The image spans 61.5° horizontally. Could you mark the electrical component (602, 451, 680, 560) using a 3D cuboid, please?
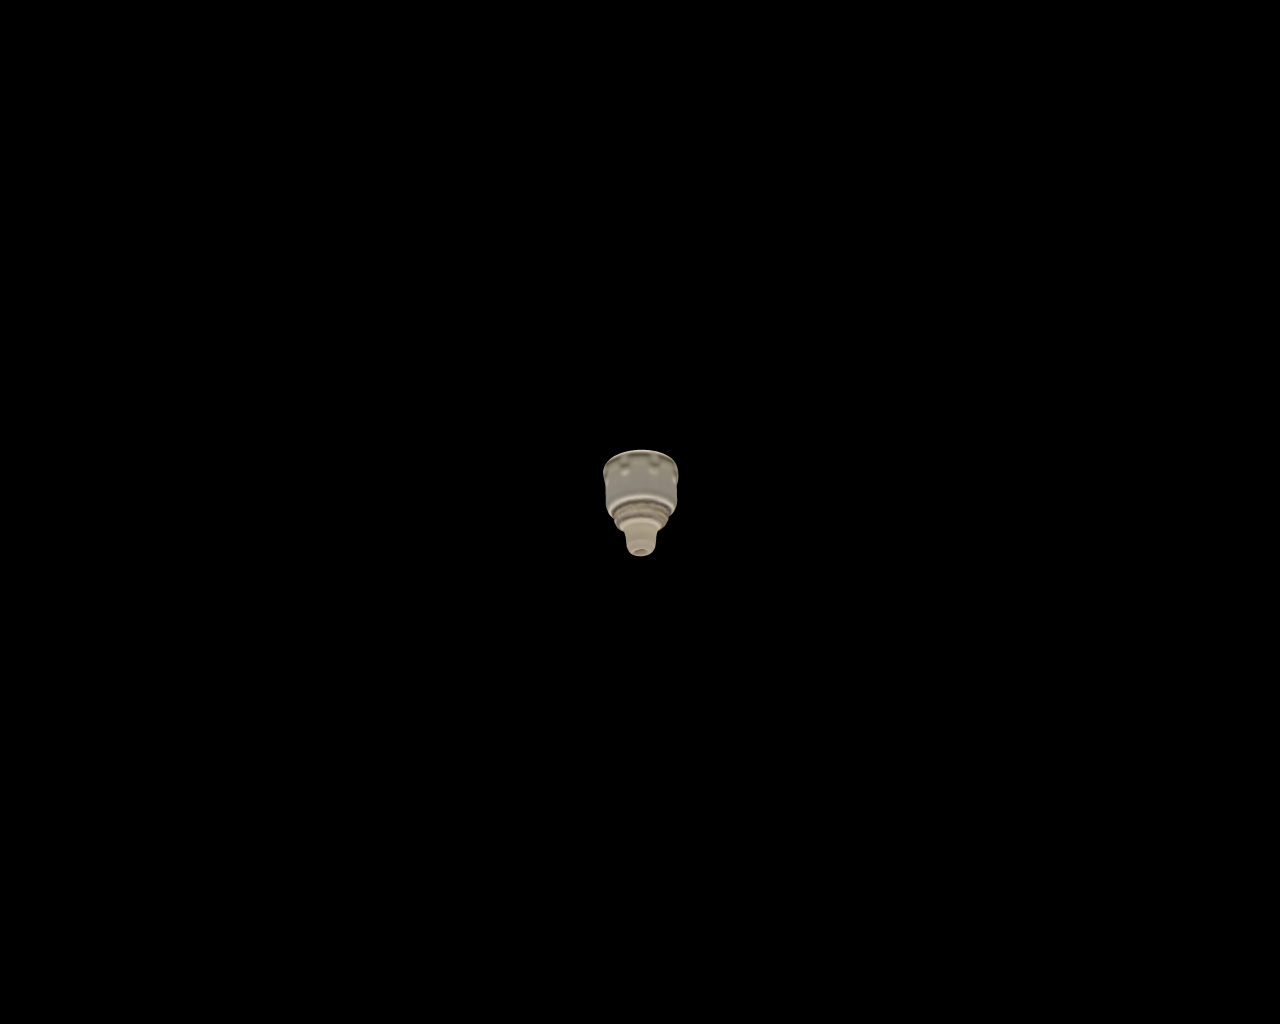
[{"bbox_3d":[0.001,-0.003,0.650,0.048,0.062,0.048,0,-26,0],"label":"electrical component"}]
